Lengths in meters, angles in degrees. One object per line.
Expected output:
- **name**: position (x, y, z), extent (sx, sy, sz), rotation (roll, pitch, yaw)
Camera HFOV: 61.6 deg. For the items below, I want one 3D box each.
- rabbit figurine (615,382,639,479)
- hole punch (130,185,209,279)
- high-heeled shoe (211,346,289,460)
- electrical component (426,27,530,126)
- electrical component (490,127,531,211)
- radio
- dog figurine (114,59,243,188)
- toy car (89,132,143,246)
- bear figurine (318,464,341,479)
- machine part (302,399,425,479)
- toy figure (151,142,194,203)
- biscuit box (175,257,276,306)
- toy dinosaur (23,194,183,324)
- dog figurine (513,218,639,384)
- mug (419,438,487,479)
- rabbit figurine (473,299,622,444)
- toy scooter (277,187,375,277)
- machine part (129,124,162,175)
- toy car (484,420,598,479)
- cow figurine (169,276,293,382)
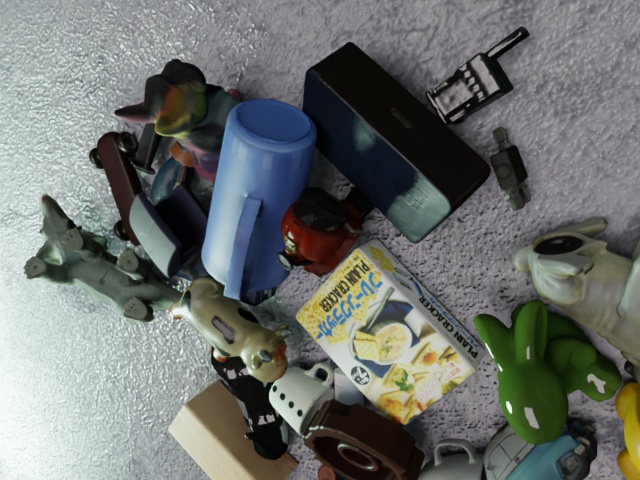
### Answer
- **rabbit figurine**: position (0.383, 0.267, 0.577), extent (0.122, 0.162, 0.173), rotation (7, 126, 16)
- **hole punch**: position (-0.235, -0.010, 0.814), extent (0.142, 0.092, 0.115), rotation (49, 120, 10)
- **high-heeled shoe**: position (-0.107, 0.241, 0.910), extent (0.086, 0.145, 0.249), rotation (-20, 64, 13)
- **electrical component**: position (0.184, -0.178, 0.595), extent (0.119, 0.075, 0.047), rotation (-31, 88, 30)
- **electrical component**: position (0.214, -0.082, 0.609), extent (0.021, 0.063, 0.094), rotation (-19, 93, 34)
- **radio**: position (0.078, -0.110, 0.643), extent (0.230, 0.073, 0.131), rotation (47, 159, 13)
- **dog figurine**: position (-0.164, -0.140, 0.723), extent (0.109, 0.219, 0.191), rotation (27, 115, 25)
- **toy car**: position (-0.334, -0.090, 0.935), extent (0.089, 0.053, 0.202), rotation (-21, 89, 23)
- **bear figurine**: position (0.052, 0.453, 0.825), extent (0.196, 0.132, 0.120), rotation (33, 113, 12)
- **machine part**: position (0.061, 0.296, 0.768), extent (0.180, 0.056, 0.179), rotation (20, 143, 16)
- **toy figure**: position (-0.221, -0.124, 0.857), extent (0.064, 0.058, 0.154), rotation (41, 115, 8)
- **biscuit box**: position (-0.167, 0.041, 0.870), extent (0.203, 0.059, 0.062), rotation (17, 113, 25)
- **toy dinosaur**: position (-0.361, 0.069, 0.954), extent (0.405, 0.192, 0.131), rotation (30, 84, 5)
- **dog figurine**: position (0.312, 0.084, 0.579), extent (0.172, 0.121, 0.190), rotation (5, 119, 48)
- **mug**: position (0.187, 0.325, 0.735), extent (0.107, 0.081, 0.109), rotation (-20, 100, 40)
- **rabbit figurine**: position (0.246, 0.143, 0.592), extent (0.121, 0.170, 0.159), rotation (-25, 92, 33)
- **toy scooter**: position (-0.001, -0.002, 0.683), extent (0.075, 0.184, 0.135), rotation (43, 115, 15)
- **machine part**: position (-0.267, -0.171, 0.864), extent (0.084, 0.039, 0.138), rotation (51, 121, 40)
- **toy car**: position (0.259, 0.276, 0.664), extent (0.103, 0.109, 0.161), rotation (39, 114, 28)
- **cow figurine**: position (-0.123, 0.132, 0.799), extent (0.195, 0.085, 0.127), rotation (46, 143, -4)
